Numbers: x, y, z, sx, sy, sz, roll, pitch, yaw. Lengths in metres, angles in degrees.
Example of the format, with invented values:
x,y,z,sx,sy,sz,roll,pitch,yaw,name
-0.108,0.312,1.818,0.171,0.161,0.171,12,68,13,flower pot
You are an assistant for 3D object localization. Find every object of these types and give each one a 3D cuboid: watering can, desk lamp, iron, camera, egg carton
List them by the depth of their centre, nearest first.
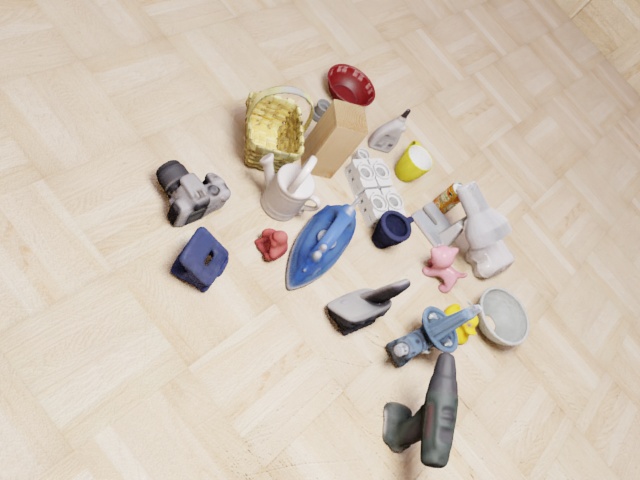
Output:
x,y,z,sx,sy,sz,roll,pitch,yaw,name
-0.293,-0.122,1.294,0.143,0.100,0.137,-30,80,-38,camera
0.013,0.005,1.366,0.119,0.141,0.259,38,51,-5,iron
-0.069,-0.136,1.368,0.173,0.193,0.101,18,56,-19,watering can
0.390,-0.053,1.566,0.118,0.213,0.203,-33,82,-38,desk lamp
0.491,0.050,1.656,0.151,0.069,0.107,-21,75,-36,egg carton

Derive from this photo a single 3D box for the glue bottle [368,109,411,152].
x,y,z,sx,sy,sz,roll,pitch,yaw,name
0.210,-0.319,1.643,0.078,0.172,0.037,13,57,-22,glue bottle

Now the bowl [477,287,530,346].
x,y,z,sx,sy,sz,roll,pitch,yaw,name
0.480,0.216,1.551,0.168,0.074,0.167,14,57,-22,bowl

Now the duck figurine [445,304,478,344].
x,y,z,sx,sy,sz,roll,pitch,yaw,name
0.372,0.210,1.487,0.078,0.086,0.104,1,63,-29,duck figurine

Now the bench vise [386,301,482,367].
x,y,z,sx,sy,sz,roll,pitch,yaw,name
0.274,0.225,1.337,0.121,0.219,0.208,48,51,3,bench vise

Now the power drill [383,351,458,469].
x,y,z,sx,sy,sz,roll,pitch,yaw,name
0.220,0.373,1.228,0.076,0.208,0.229,18,56,-19,power drill

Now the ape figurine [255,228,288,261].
x,y,z,sx,sy,sz,roll,pitch,yaw,name
-0.103,0.005,1.333,0.076,0.092,0.078,17,56,-20,ape figurine

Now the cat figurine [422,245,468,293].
x,y,z,sx,sy,sz,roll,pitch,yaw,name
0.337,0.065,1.529,0.128,0.117,0.067,43,51,-1,cat figurine

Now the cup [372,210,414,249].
x,y,z,sx,sy,sz,roll,pitch,yaw,name
0.188,-0.023,1.511,0.118,0.094,0.091,-24,76,-37,cup

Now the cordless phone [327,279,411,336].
x,y,z,sx,sy,sz,roll,pitch,yaw,name
0.115,0.137,1.320,0.148,0.184,0.094,-22,75,-36,cordless phone

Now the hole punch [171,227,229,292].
x,y,z,sx,sy,sz,roll,pitch,yaw,name
-0.249,0.040,1.231,0.101,0.091,0.109,31,52,-10,hole punch
